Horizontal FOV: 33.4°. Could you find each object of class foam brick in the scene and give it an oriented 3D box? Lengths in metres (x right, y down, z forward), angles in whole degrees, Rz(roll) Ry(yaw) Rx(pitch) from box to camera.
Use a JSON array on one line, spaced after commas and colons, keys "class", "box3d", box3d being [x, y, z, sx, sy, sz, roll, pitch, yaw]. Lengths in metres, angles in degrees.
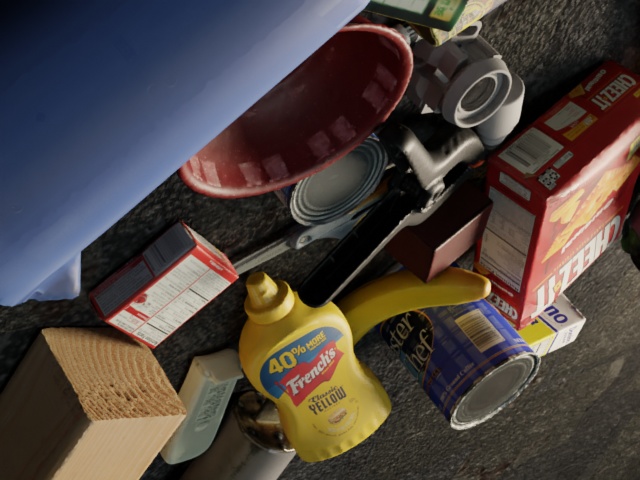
[{"class": "foam brick", "box3d": [0.100, -0.012, 0.906, 0.078, 0.051, 0.053, -37, 155, -28]}]

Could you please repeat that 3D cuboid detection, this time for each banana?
[{"class": "banana", "box3d": [0.060, 0.066, 0.955, 0.198, 0.069, 0.037, -37, -177, 29]}]

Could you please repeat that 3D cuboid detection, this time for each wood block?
[{"class": "wood block", "box3d": [-0.202, 0.168, 0.807, 0.090, 0.090, 0.206, 5, 130, -49]}]

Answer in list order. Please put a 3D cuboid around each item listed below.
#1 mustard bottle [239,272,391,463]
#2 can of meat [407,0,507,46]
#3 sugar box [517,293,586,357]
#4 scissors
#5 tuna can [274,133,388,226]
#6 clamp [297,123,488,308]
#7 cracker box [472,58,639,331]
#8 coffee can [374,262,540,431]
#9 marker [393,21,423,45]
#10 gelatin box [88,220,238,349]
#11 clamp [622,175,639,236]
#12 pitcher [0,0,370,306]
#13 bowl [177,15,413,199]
[{"class": "mustard bottle", "box3d": [-0.015, 0.100, 0.905, 0.096, 0.058, 0.191, -30, 124, -3]}, {"class": "can of meat", "box3d": [0.087, -0.182, 0.677, 0.084, 0.057, 0.102, -34, 149, -2]}, {"class": "sugar box", "box3d": [0.178, 0.090, 1.102, 0.176, 0.093, 0.048, -22, 147, -26]}, {"class": "scissors", "box3d": [-0.006, 0.001, 0.863, 0.201, 0.016, 0.096, -36, 149, -4]}, {"class": "tuna can", "box3d": [0.006, -0.053, 0.785, 0.086, 0.034, 0.086, -27, 148, -19]}, {"class": "clamp", "box3d": [0.073, -0.047, 0.807, 0.209, 0.036, 0.165, -34, 158, -44]}, {"class": "cracker box", "box3d": [0.222, -0.035, 0.975, 0.164, 0.072, 0.214, -39, 151, -22]}, {"class": "coffee can", "box3d": [0.120, 0.090, 0.992, 0.102, 0.140, 0.103, -27, 148, -19]}, {"class": "marker", "box3d": [0.073, -0.151, 0.739, 0.121, 0.020, 0.020, -31, 149, -12]}, {"class": "gelatin box", "box3d": [-0.113, 0.034, 0.779, 0.089, 0.030, 0.073, -39, 151, 4]}, {"class": "clamp", "box3d": [0.333, -0.046, 1.138, 0.120, 0.039, 0.172, -20, 142, -37]}, {"class": "pitcher", "box3d": [-0.104, -0.096, 0.515, 0.243, 0.145, 0.149, -38, 159, 2]}, {"class": "bowl", "box3d": [-0.025, -0.095, 0.658, 0.162, 0.055, 0.162, -25, 158, -11]}]
